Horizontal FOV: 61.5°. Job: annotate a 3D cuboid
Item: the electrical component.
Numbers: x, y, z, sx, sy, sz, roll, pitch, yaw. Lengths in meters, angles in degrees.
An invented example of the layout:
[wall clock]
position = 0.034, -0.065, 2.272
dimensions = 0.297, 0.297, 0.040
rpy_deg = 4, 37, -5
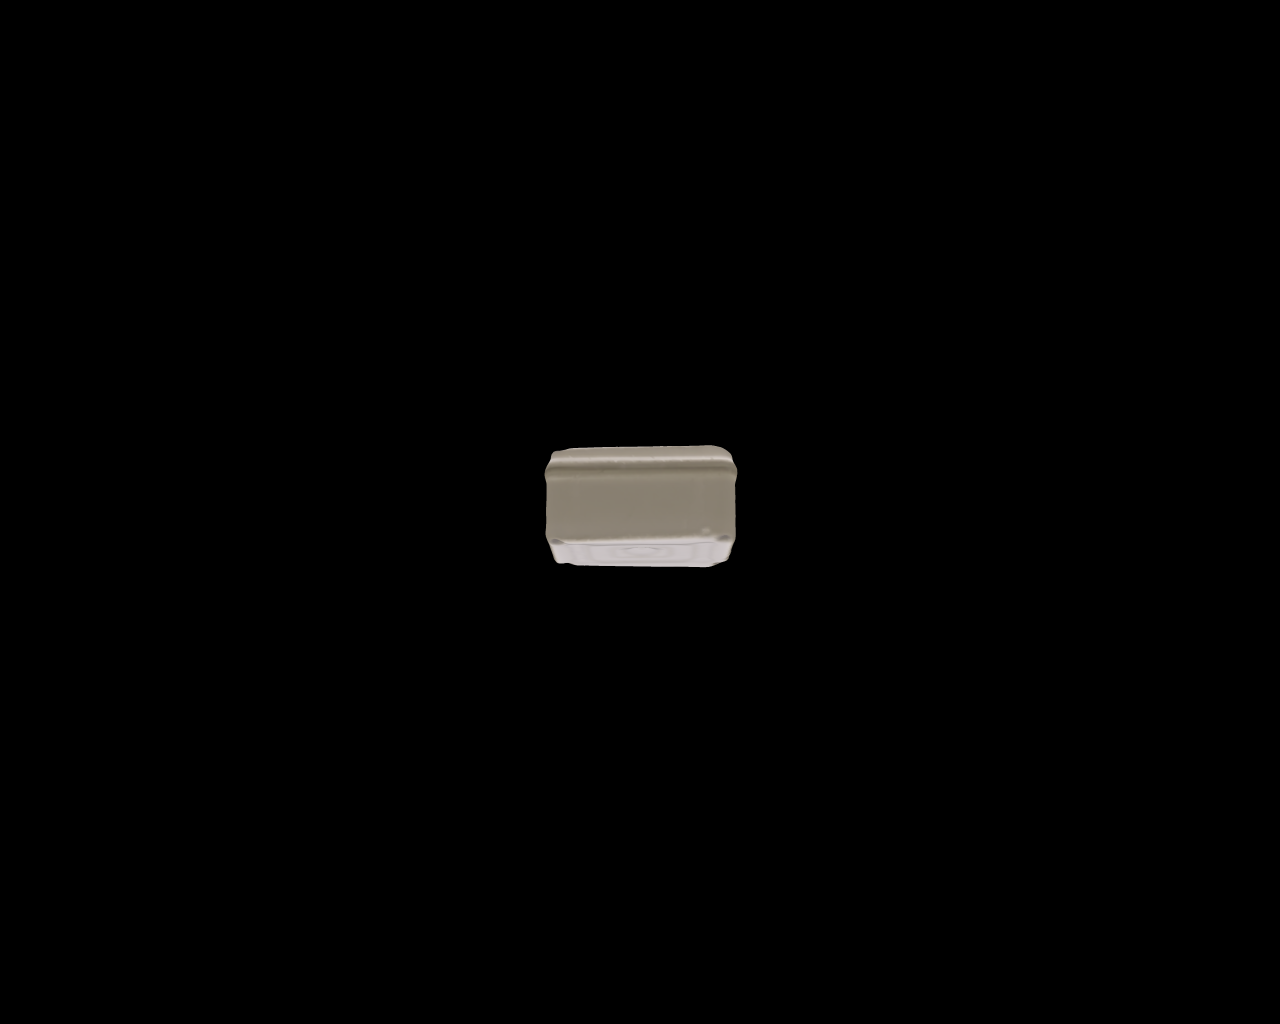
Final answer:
[electrical component]
position = 0.001, -0.003, 0.650
dimensions = 0.113, 0.057, 0.078
rpy_deg = 0, -15, 0
